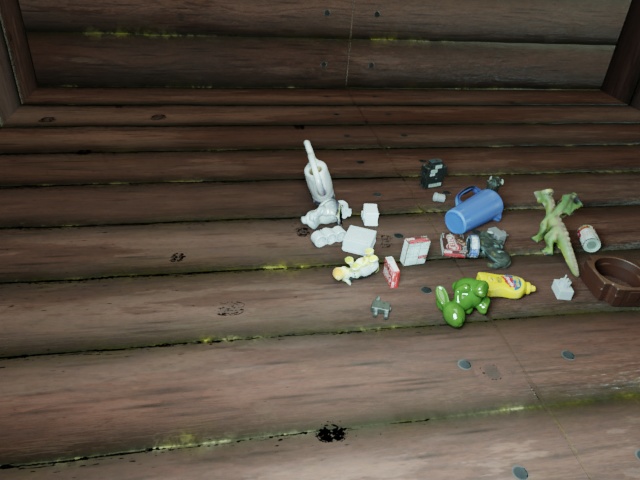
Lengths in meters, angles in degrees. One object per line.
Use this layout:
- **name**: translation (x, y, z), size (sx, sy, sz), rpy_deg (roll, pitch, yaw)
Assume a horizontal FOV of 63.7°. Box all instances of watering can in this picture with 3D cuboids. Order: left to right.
- **watering can**: translation (-0.013, -0.287, 2.237), size (0.104, 0.219, 0.355), rpy_deg (-16, 34, 2)

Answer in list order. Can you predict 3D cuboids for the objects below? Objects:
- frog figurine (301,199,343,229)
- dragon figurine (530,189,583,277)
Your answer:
- **frog figurine**: translation (0.006, -0.104, 2.057), size (0.159, 0.123, 0.137), rpy_deg (0, -1, 10)
- **dragon figurine**: translation (0.937, -0.067, 1.993), size (0.122, 0.237, 0.419), rpy_deg (3, 31, -11)
